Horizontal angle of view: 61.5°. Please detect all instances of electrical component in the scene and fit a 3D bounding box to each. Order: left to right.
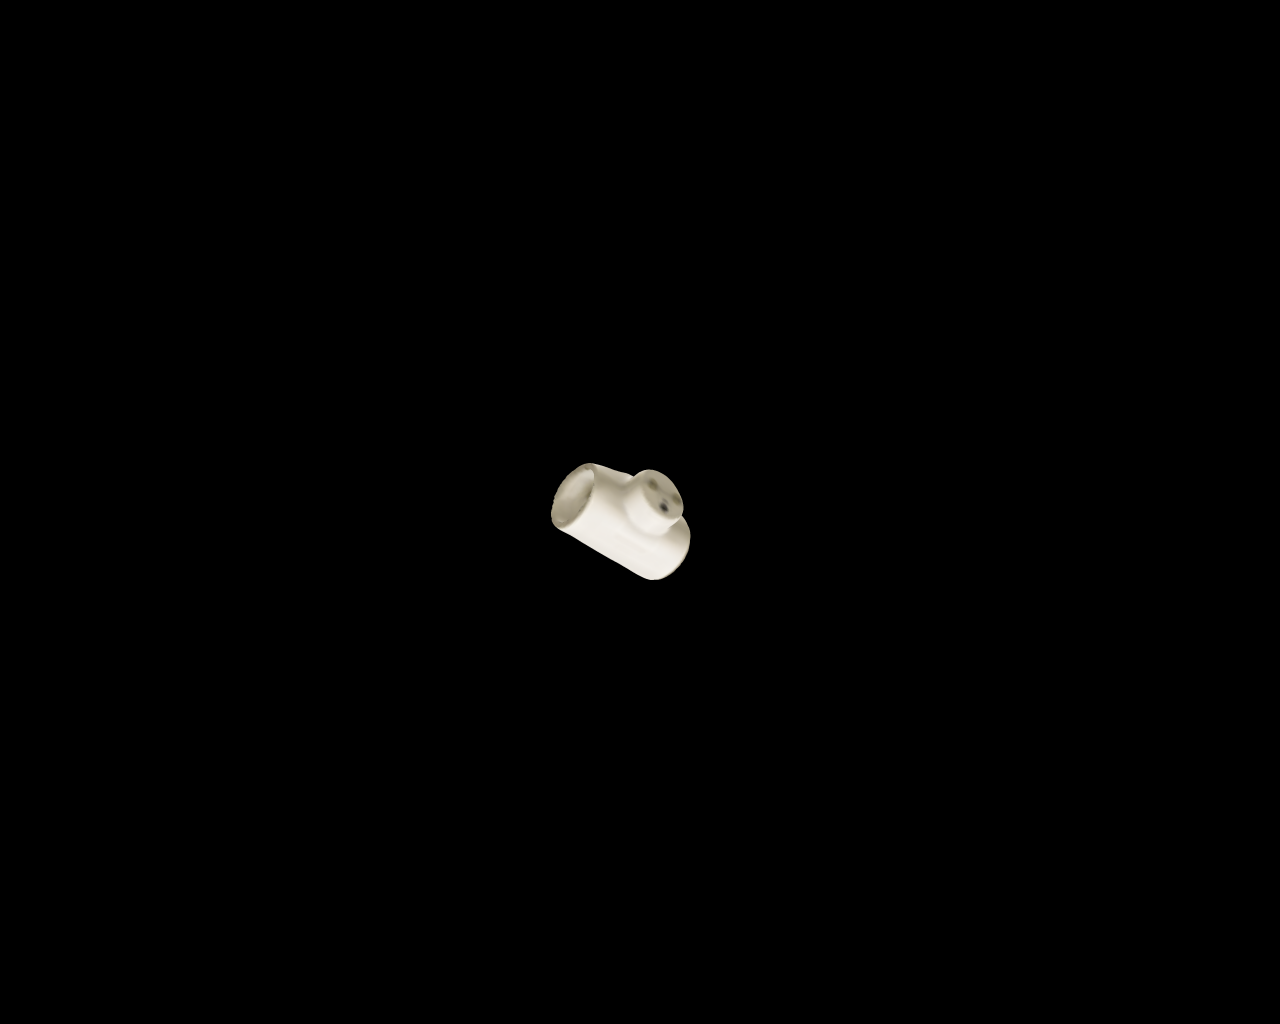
[{"bbox_3d":[0.001,-0.003,0.650,0.077,0.043,0.079,31,-50,-30],"label":"electrical component"}]
